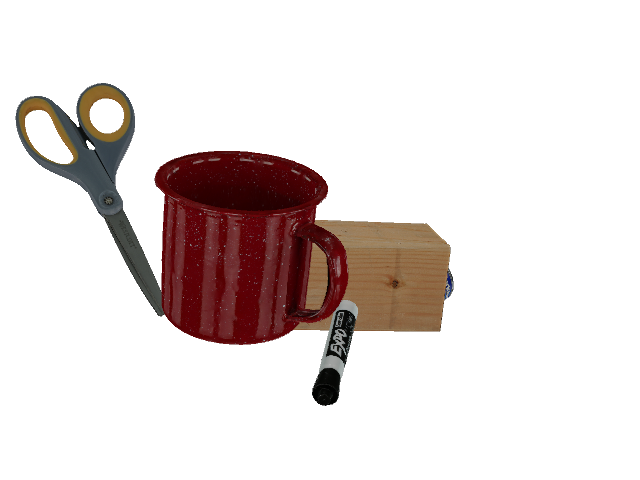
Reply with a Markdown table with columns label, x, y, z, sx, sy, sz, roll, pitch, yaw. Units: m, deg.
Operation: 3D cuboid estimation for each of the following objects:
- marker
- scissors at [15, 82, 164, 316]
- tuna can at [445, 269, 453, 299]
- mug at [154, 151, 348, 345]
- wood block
| label | x | y | z | sx | sy | sz | roll | pitch | yaw |
| --- | --- | --- | --- | --- | --- | --- | --- | --- | --- |
| marker | 0.011 | 0.081 | 0.780 | 0.020 | 0.020 | 0.121 | 0 | 27 | 10 |
| scissors | -0.146 | -0.043 | 0.791 | 0.096 | 0.202 | 0.016 | -38 | -16 | -22 |
| tuna can | 0.108 | 0.045 | 1.225 | 0.086 | 0.086 | 0.033 | 0 | 35 | 47 |
| mug | -0.035 | 0.008 | 0.582 | 0.117 | 0.081 | 0.093 | 19 | 27 | 27 |
| wood block | 0.011 | 0.033 | 1.043 | 0.206 | 0.091 | 0.090 | 2 | 15 | -11 |
